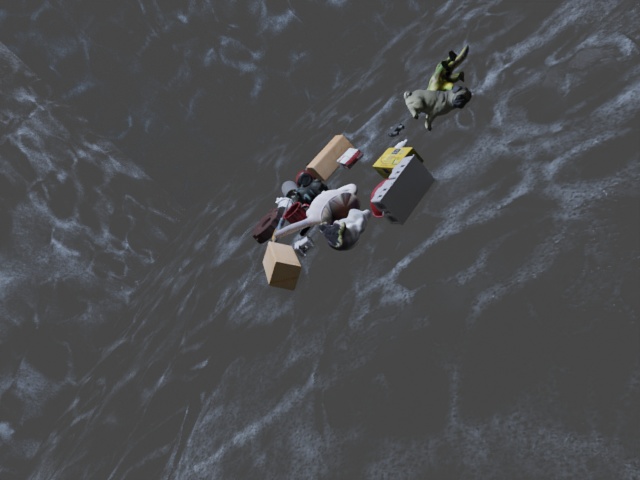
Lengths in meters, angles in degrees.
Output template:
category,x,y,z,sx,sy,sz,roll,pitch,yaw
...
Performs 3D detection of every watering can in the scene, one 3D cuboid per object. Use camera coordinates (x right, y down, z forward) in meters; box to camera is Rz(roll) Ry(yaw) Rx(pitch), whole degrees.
category,x,y,z,sx,sy,sz,roll,pitch,yaw
watering can,0.006,-0.093,1.841,0.350,0.103,0.225,-36,19,-12

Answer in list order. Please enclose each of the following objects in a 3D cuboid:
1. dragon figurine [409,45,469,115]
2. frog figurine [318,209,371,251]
category,x,y,z,sx,sy,sz,roll,pitch,yaw
dragon figurine,0.460,-0.622,2.056,0.239,0.121,0.419,-33,14,48
frog figurine,0.097,-0.032,1.638,0.161,0.124,0.135,-15,-13,-40
